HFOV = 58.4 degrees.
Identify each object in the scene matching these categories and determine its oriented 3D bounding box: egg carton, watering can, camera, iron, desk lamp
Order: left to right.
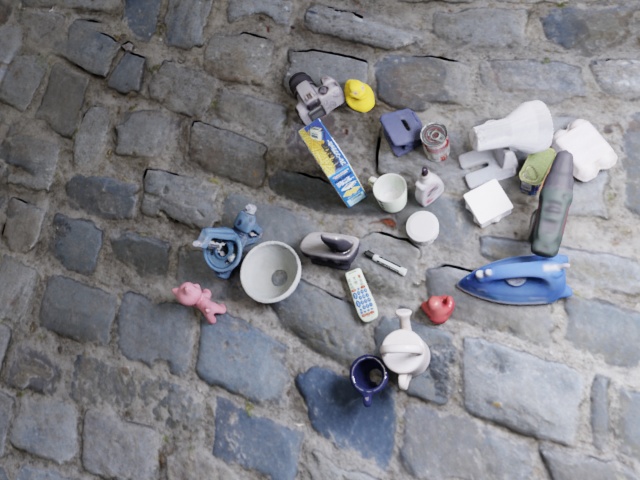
[{"bbox_3d":[-0.023,-0.425,1.624,0.143,0.101,0.136,-32,67,5],"label":"camera"},{"bbox_3d":[0.188,0.247,1.302,0.101,0.194,0.172,-23,68,9],"label":"watering can"},{"bbox_3d":[0.437,-0.226,1.366,0.203,0.214,0.118,-19,69,10],"label":"desk lamp"},{"bbox_3d":[0.439,0.082,1.308,0.257,0.142,0.118,-6,72,15],"label":"iron"},{"bbox_3d":[0.633,-0.217,1.384,0.107,0.069,0.150,-32,67,5],"label":"egg carton"}]

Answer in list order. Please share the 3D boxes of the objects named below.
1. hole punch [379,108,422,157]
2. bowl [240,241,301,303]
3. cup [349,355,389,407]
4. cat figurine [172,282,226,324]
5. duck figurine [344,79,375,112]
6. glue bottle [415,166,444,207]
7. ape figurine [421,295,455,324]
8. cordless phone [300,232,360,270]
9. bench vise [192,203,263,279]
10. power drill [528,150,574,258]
[{"bbox_3d":[0.220,-0.296,1.518,0.101,0.091,0.108,-28,68,7],"label":"hole punch"},{"bbox_3d":[-0.120,0.091,1.506,0.167,0.075,0.167,-5,72,15],"label":"bowl"},{"bbox_3d":[0.122,0.334,1.348,0.091,0.095,0.118,-1,73,16],"label":"cup"},{"bbox_3d":[-0.327,0.159,1.522,0.127,0.118,0.067,37,86,23],"label":"cat figurine"},{"bbox_3d":[0.103,-0.415,1.592,0.077,0.086,0.104,-36,67,3],"label":"duck figurine"},{"bbox_3d":[0.264,-0.141,1.412,0.078,0.173,0.037,-44,66,0],"label":"glue bottle"},{"bbox_3d":[0.277,0.158,1.359,0.077,0.092,0.076,6,75,18],"label":"ape figurine"},{"bbox_3d":[0.013,0.005,1.434,0.147,0.185,0.094,5,75,18],"label":"cordless phone"},{"bbox_3d":[-0.252,-0.014,1.499,0.121,0.220,0.207,11,77,20],"label":"bench vise"},{"bbox_3d":[0.521,-0.062,1.292,0.075,0.209,0.230,11,77,20],"label":"power drill"}]
